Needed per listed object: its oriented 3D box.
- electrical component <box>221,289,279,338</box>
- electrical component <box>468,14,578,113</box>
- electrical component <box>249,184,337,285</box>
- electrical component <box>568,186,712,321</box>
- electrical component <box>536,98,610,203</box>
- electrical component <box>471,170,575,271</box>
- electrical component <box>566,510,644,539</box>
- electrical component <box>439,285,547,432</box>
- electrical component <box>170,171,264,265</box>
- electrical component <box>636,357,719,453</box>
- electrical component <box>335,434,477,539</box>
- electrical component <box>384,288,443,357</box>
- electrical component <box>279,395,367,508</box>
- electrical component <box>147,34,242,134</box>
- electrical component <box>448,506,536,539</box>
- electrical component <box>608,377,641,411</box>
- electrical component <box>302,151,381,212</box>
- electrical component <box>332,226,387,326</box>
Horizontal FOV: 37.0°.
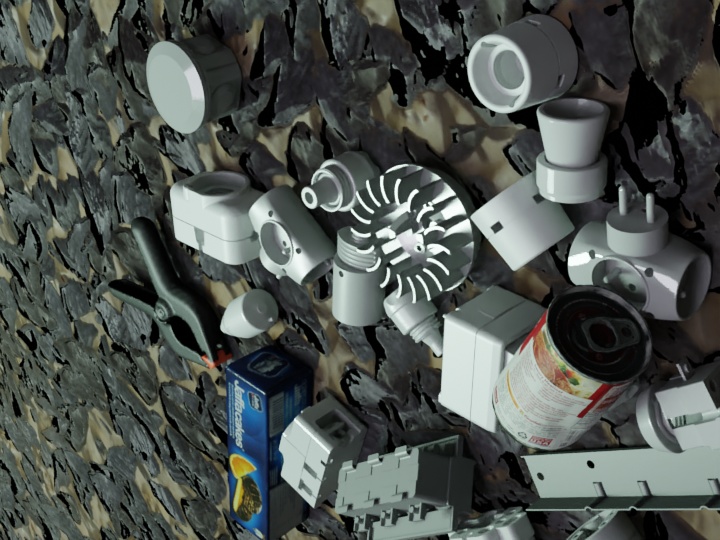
[{"bbox_3d":[-0.110,0.045,1.021,0.078,0.040,0.040,-27,90,52],"label":"electrical component"},{"bbox_3d":[0.101,-0.129,0.679,0.055,0.047,0.055,26,129,37],"label":"electrical component"},{"bbox_3d":[-0.063,-0.021,0.928,0.077,0.044,0.079,53,141,12],"label":"electrical component"},{"bbox_3d":[0.171,-0.015,0.664,0.077,0.044,0.079,21,135,40],"label":"electrical component"},{"bbox_3d":[0.134,-0.075,0.676,0.045,0.045,0.055,21,127,40],"label":"electrical component"},{"bbox_3d":[0.110,-0.032,0.721,0.047,0.055,0.055,55,141,4],"label":"electrical component"},{"bbox_3d":[0.181,0.206,0.778,0.047,0.055,0.055,52,141,7],"label":"electrical component"},{"bbox_3d":[0.101,0.071,0.783,0.061,0.062,0.096,26,129,37],"label":"electrical component"},{"bbox_3d":[-0.126,-0.052,0.973,0.095,0.054,0.059,24,128,38],"label":"electrical component"},{"bbox_3d":[0.211,0.090,0.685,0.055,0.048,0.066,-25,91,44],"label":"electrical component"},{"bbox_3d":[0.035,0.185,0.911,0.121,0.063,0.078,-28,49,52],"label":"electrical component"},{"bbox_3d":[0.048,0.041,0.848,0.061,0.035,0.035,53,141,8],"label":"electrical component"},{"bbox_3d":[-0.037,0.167,1.002,0.056,0.050,0.089,40,136,26],"label":"electrical component"},{"bbox_3d":[-0.144,-0.163,0.932,0.080,0.051,0.080,26,129,37],"label":"electrical component"},{"bbox_3d":[0.112,0.229,0.866,0.078,0.058,0.057,-24,90,51],"label":"electrical component"},{"bbox_3d":[0.164,0.082,0.741,0.035,0.035,0.061,53,143,12],"label":"electrical component"},{"bbox_3d":[-0.017,-0.066,0.836,0.043,0.062,0.043,26,129,37],"label":"electrical component"},{"bbox_3d":[0.000,0.000,0.870,0.043,0.043,0.081,28,130,36],"label":"electrical component"}]
